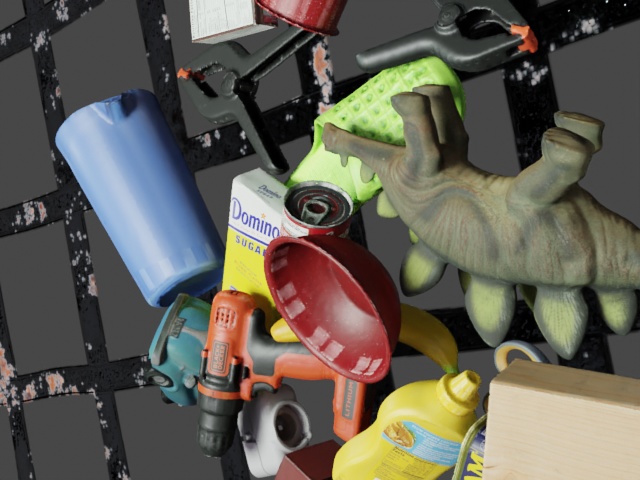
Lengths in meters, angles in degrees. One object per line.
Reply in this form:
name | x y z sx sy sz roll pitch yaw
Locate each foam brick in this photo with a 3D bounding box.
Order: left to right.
foam brick | -0.003 0.255 1.136 0.051 0.078 0.053 38 121 35

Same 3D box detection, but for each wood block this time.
wood block | 0.241 0.161 0.834 0.206 0.090 0.091 7 100 23

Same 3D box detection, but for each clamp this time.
clamp | -0.082 -0.179 1.180 0.210 0.036 0.165 29 106 43
clamp | 0.121 -0.204 0.972 0.172 0.039 0.120 9 80 31

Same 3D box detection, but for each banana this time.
banana | 0.052 0.088 1.047 0.198 0.069 0.037 13 150 14

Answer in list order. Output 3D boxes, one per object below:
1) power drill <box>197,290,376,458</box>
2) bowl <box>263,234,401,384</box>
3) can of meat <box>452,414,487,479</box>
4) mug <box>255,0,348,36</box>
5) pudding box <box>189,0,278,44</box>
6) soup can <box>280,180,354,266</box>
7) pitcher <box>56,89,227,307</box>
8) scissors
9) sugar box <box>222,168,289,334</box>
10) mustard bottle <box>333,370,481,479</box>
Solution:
power drill | -0.039 0.156 1.116 0.188 0.057 0.184 11 102 14
bowl | 0.022 0.052 0.981 0.162 0.055 0.162 36 146 28
can of meat | 0.170 0.223 0.971 0.084 0.057 0.102 25 119 29
mug | -0.011 -0.266 1.074 0.082 0.093 0.117 -65 27 22
pudding box | -0.100 -0.271 1.185 0.114 0.039 0.090 -2 94 46
soup can | -0.007 0.001 1.051 0.069 0.068 0.102 42 142 32
pitcher | -0.204 -0.043 1.268 0.145 0.149 0.243 -35 74 23
scissors | 0.226 0.137 0.939 0.202 0.016 0.096 -4 96 45
sugar box | -0.060 0.020 1.154 0.093 0.048 0.176 38 137 35
mustard bottle | 0.095 0.187 1.019 0.096 0.058 0.192 26 128 -11
